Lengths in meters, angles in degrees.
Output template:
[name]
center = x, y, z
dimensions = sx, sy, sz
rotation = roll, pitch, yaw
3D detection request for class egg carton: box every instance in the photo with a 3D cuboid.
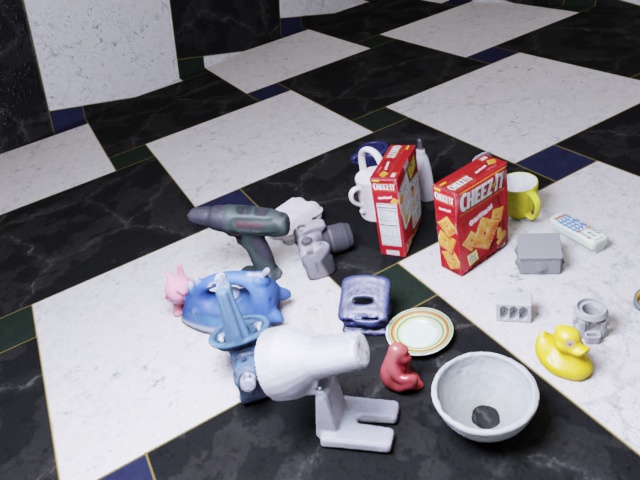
[egg carton]
center = -0.069, -0.054, 1.510
dimensions = 0.107, 0.069, 0.150
rotation = 19, 45, 38

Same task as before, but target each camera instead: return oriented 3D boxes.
[camera]
center = 0.013, 0.005, 1.369
dimensions = 0.137, 0.101, 0.143
rotation = -15, 34, -3

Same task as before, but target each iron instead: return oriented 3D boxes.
[iron]
center = -0.201, 0.122, 1.234
dimensions = 0.257, 0.142, 0.118
rotation = -4, 35, 13

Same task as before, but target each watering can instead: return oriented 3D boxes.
[watering can]
center = 0.145, -0.156, 1.474
dimensions = 0.100, 0.194, 0.173
rotation = 13, 42, 33

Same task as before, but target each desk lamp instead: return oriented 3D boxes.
[desk lamp]
center = 0.014, 0.232, 0.936
dimensions = 0.202, 0.214, 0.118
rotation = -1, 36, 17

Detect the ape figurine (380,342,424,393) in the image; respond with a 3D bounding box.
[ape figurine]
center = 0.142, 0.221, 1.019
dimensions = 0.076, 0.092, 0.078
rotation = -4, 35, 13

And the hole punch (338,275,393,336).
[hole punch]
center = 0.094, 0.132, 1.165
dimensions = 0.108, 0.091, 0.101
rotation = -1, 36, 17

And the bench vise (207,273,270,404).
[bench vise]
center = -0.140, 0.177, 1.063
dimensions = 0.122, 0.220, 0.206
rotation = -27, 36, -20

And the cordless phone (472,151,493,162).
[cordless phone]
center = 0.350, -0.112, 1.351
dimensions = 0.148, 0.185, 0.093
rotation = -26, 36, -18

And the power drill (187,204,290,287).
[power drill]
center = -0.173, 0.007, 1.331
dimensions = 0.229, 0.209, 0.075
rotation = -6, 35, 10

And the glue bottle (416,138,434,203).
[glue bottle]
center = 0.268, -0.188, 1.499
dimensions = 0.037, 0.173, 0.078
rotation = -16, 34, -4

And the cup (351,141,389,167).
[cup]
center = 0.148, -0.223, 1.661
dimensions = 0.118, 0.095, 0.091
rotation = -22, 35, -14

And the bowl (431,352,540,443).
[bowl]
center = 0.267, 0.266, 0.928
dimensions = 0.167, 0.075, 0.167
rotation = -9, 34, 6

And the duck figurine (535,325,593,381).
[duck figurine]
center = 0.421, 0.182, 0.989
dimensions = 0.078, 0.086, 0.104
rotation = -27, 36, -20

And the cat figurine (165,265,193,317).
[cat figurine]
center = -0.320, 0.108, 1.314
dimensions = 0.067, 0.118, 0.127
rotation = -13, 34, 0
